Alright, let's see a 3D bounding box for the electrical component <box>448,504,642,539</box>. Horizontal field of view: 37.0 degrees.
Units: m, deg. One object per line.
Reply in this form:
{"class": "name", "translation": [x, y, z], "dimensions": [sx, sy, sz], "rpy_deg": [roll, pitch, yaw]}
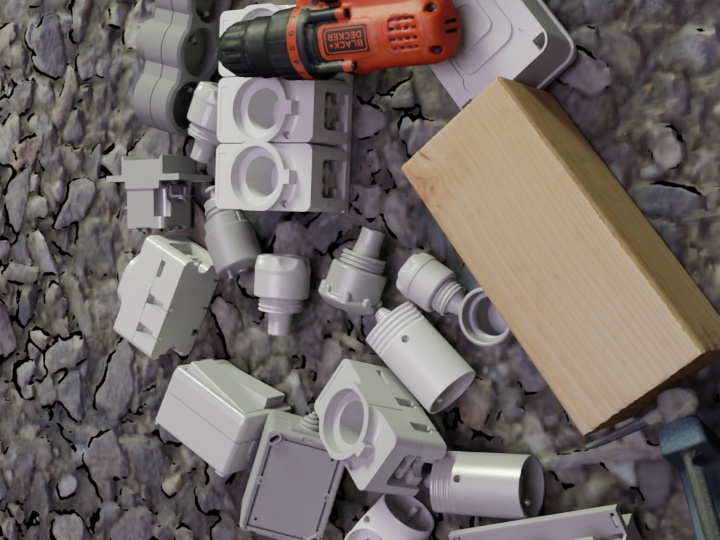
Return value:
{"class": "electrical component", "translation": [0.122, 0.203, 0.699], "dimensions": [0.121, 0.063, 0.078], "rpy_deg": [-18, 105, 31]}

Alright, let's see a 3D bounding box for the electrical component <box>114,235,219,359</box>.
{"class": "electrical component", "translation": [-0.161, 0.020, 0.890], "dimensions": [0.056, 0.050, 0.089], "rpy_deg": [31, 107, 28]}

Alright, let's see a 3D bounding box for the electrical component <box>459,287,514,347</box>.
{"class": "electrical component", "translation": [0.095, 0.030, 0.729], "dimensions": [0.040, 0.046, 0.040], "rpy_deg": [1, 92, 33]}

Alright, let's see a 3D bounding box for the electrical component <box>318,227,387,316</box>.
{"class": "electrical component", "translation": [0.000, 0.000, 0.791], "dimensions": [0.048, 0.048, 0.062], "rpy_deg": [23, 96, 30]}

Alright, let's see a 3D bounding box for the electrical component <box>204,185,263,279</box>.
{"class": "electrical component", "translation": [-0.105, -0.030, 0.858], "dimensions": [0.040, 0.040, 0.078], "rpy_deg": [-29, 76, 30]}

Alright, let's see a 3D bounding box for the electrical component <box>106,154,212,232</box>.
{"class": "electrical component", "translation": [-0.167, -0.063, 0.897], "dimensions": [0.081, 0.042, 0.063], "rpy_deg": [1, 93, 33]}

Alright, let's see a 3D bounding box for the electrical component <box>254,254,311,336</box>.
{"class": "electrical component", "translation": [-0.061, 0.019, 0.830], "dimensions": [0.043, 0.043, 0.062], "rpy_deg": [7, 96, 32]}

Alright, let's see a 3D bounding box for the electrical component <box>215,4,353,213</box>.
{"class": "electrical component", "translation": [-0.059, -0.119, 0.814], "dimensions": [0.089, 0.062, 0.150], "rpy_deg": [4, 94, 32]}

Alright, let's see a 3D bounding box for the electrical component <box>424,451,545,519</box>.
{"class": "electrical component", "translation": [0.081, 0.147, 0.742], "dimensions": [0.081, 0.043, 0.043], "rpy_deg": [-3, 90, 33]}

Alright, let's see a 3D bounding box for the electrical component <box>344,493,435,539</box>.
{"class": "electrical component", "translation": [0.029, 0.214, 0.777], "dimensions": [0.079, 0.044, 0.077], "rpy_deg": [41, 111, 24]}

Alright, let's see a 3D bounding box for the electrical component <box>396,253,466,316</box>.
{"class": "electrical component", "translation": [0.057, 0.016, 0.760], "dimensions": [0.061, 0.035, 0.035], "rpy_deg": [37, 110, 23]}

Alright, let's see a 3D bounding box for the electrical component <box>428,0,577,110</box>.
{"class": "electrical component", "translation": [0.083, -0.164, 0.725], "dimensions": [0.078, 0.057, 0.113], "rpy_deg": [-42, 70, 26]}

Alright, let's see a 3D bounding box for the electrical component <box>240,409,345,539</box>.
{"class": "electrical component", "translation": [-0.048, 0.148, 0.807], "dimensions": [0.062, 0.061, 0.096], "rpy_deg": [16, 99, -6]}

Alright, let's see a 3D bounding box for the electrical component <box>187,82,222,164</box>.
{"class": "electrical component", "translation": [-0.118, -0.117, 0.863], "dimensions": [0.043, 0.043, 0.062], "rpy_deg": [30, 108, 28]}

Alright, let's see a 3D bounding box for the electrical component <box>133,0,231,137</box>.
{"class": "electrical component", "translation": [-0.157, -0.184, 0.880], "dimensions": [0.074, 0.052, 0.138], "rpy_deg": [19, 102, 31]}

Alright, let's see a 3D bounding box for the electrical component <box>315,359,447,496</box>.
{"class": "electrical component", "translation": [0.010, 0.110, 0.761], "dimensions": [0.050, 0.056, 0.089], "rpy_deg": [-58, 40, 20]}

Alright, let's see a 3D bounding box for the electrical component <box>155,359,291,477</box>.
{"class": "electrical component", "translation": [-0.111, 0.109, 0.854], "dimensions": [0.096, 0.062, 0.061], "rpy_deg": [32, 108, 28]}

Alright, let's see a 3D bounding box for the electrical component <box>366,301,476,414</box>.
{"class": "electrical component", "translation": [0.040, 0.058, 0.766], "dimensions": [0.081, 0.043, 0.043], "rpy_deg": [48, 114, 23]}
